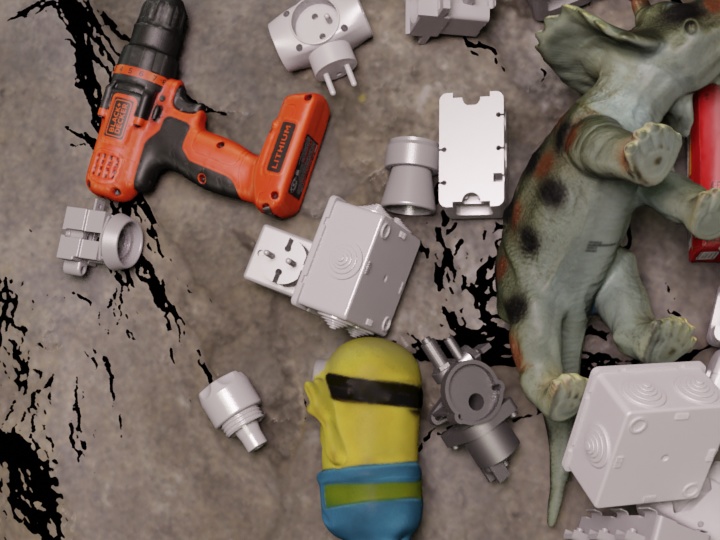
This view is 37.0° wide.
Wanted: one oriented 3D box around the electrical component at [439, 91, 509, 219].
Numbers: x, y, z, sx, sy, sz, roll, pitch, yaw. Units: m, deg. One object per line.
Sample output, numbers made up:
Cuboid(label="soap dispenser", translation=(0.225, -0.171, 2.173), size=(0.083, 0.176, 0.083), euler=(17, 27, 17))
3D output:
Cuboid(label="electrical component", translation=(0.090, -0.088, 0.846), size=(0.050, 0.056, 0.089), euler=(-1, 81, 11))

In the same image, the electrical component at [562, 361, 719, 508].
Cuboid(label="electrical component", translation=(0.196, 0.113, 0.731), size=(0.100, 0.048, 0.099), euler=(-1, 122, -19))

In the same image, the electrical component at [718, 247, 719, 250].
Cuboid(label="electrical component", translation=(0.278, -0.001, 0.742), size=(0.062, 0.043, 0.043), euler=(43, 91, 14))

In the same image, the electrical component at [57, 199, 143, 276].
Cuboid(label="electrical component", translation=(-0.217, -0.025, 0.903), size=(0.055, 0.048, 0.066), euler=(8, 83, 20))

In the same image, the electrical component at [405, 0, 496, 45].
Cuboid(label="electrical component", translation=(0.073, -0.253, 0.869), size=(0.063, 0.079, 0.121), euler=(2, 81, -11))

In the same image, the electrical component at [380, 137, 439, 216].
Cuboid(label="electrical component", translation=(0.041, -0.075, 0.859), size=(0.045, 0.045, 0.055), euler=(4, 82, 12))

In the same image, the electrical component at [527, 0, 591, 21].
Cuboid(label="electrical component", translation=(0.195, -0.269, 0.849), size=(0.150, 0.062, 0.089), euler=(-19, 78, 8))

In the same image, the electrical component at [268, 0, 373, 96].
Cuboid(label="electrical component", translation=(-0.026, -0.183, 0.889), size=(0.077, 0.044, 0.079), euler=(-22, 78, 7))

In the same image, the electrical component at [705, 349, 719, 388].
Cuboid(label="electrical component", translation=(0.284, 0.090, 0.777), size=(0.096, 0.062, 0.061), euler=(22, 86, 14))

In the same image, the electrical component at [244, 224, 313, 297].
Cuboid(label="electrical component", translation=(-0.056, -0.005, 0.851), size=(0.066, 0.077, 0.047), euler=(20, 86, 13))

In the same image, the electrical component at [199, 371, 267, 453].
Cuboid(label="electrical component", translation=(-0.097, 0.115, 0.858), size=(0.043, 0.043, 0.062), euler=(-34, 78, 4))

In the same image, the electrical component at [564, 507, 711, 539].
Cuboid(label="electrical component", translation=(0.188, 0.202, 0.742), size=(0.079, 0.121, 0.063), euler=(23, 72, -8))

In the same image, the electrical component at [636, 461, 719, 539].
Cuboid(label="electrical component", translation=(0.253, 0.164, 0.769), size=(0.079, 0.043, 0.077), euler=(-37, 33, -20))

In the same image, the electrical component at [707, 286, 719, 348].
Cuboid(label="electrical component", translation=(0.305, 0.040, 0.784), size=(0.089, 0.056, 0.050), euler=(14, 84, 13))

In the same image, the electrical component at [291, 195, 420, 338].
Cuboid(label="electrical component", translation=(0.000, 0.000, 0.829), size=(0.048, 0.100, 0.099), euler=(19, 86, 26))
